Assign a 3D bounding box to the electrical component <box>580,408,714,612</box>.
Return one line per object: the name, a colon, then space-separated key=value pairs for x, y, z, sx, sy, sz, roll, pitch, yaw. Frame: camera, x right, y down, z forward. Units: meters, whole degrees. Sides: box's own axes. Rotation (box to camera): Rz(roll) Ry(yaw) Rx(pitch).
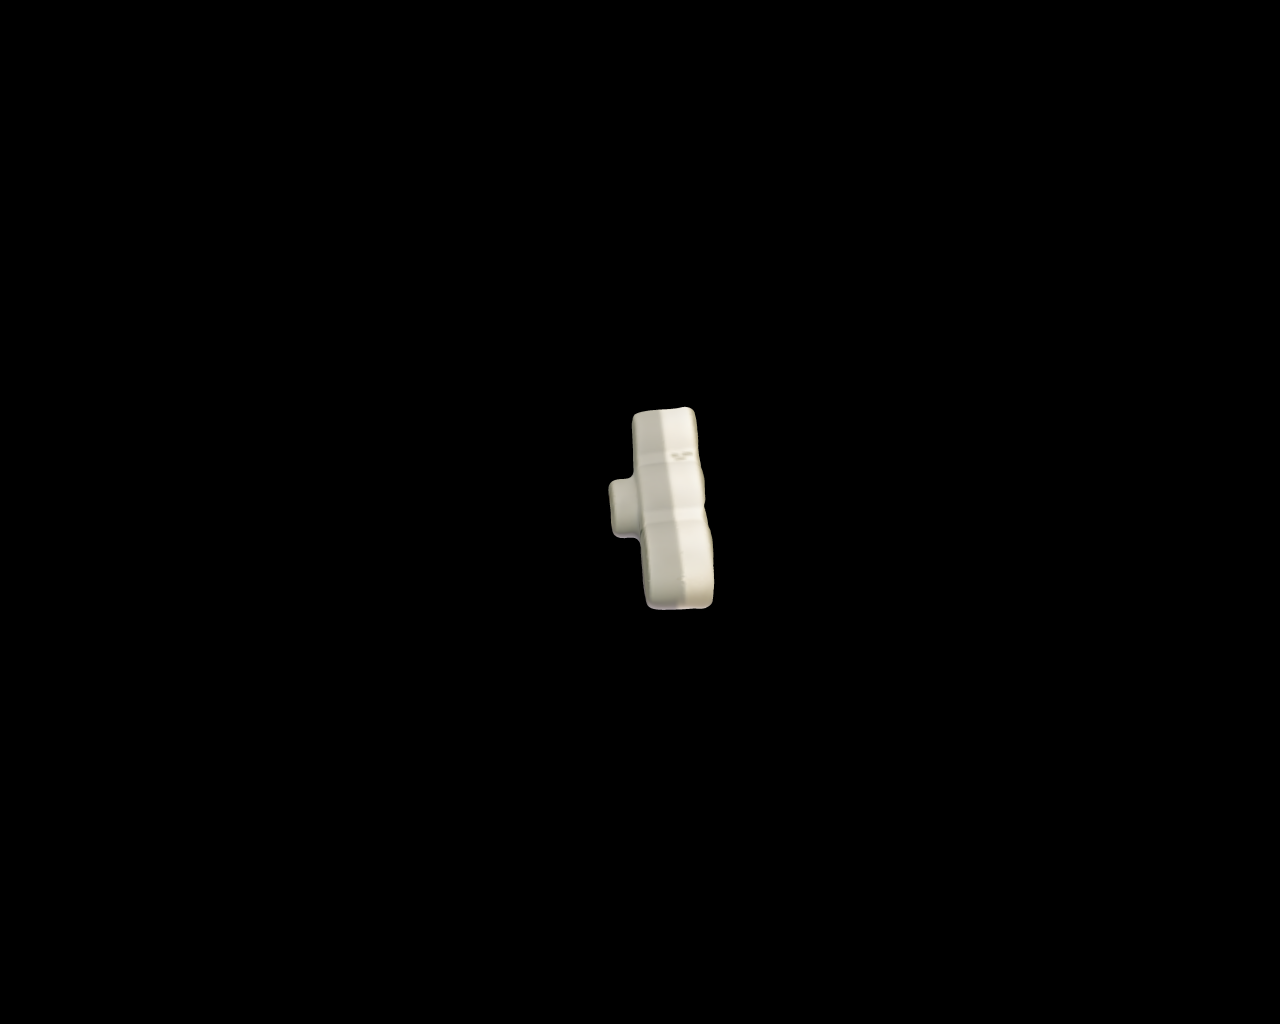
electrical component: x=0.001 y=-0.003 z=0.650 sx=0.074 sy=0.138 sz=0.052 roll=-3 pitch=-36 yaw=-2
